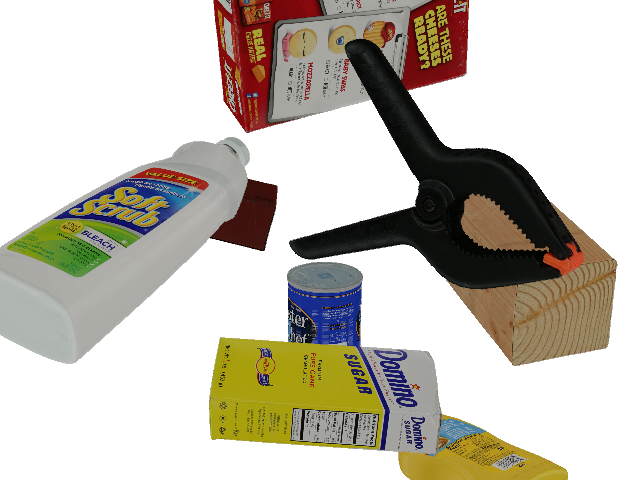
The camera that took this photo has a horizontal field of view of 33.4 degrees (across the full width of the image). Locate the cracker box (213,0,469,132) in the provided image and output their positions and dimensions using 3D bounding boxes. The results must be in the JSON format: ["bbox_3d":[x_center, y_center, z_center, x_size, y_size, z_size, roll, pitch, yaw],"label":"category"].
[{"bbox_3d":[0.017,-0.199,0.904,0.213,0.164,0.072,-17,40,-16],"label":"cracker box"}]

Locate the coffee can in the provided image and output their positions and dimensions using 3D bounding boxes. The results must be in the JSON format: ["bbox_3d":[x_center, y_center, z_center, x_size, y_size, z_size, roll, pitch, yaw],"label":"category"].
[{"bbox_3d":[0.005,0.112,1.460,0.103,0.140,0.103,0,19,0],"label":"coffee can"}]

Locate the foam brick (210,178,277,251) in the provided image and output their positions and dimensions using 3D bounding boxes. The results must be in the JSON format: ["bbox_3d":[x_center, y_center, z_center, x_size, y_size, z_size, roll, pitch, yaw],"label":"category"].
[{"bbox_3d":[-0.085,-0.031,1.049,0.078,0.051,0.053,14,27,-7],"label":"foam brick"}]

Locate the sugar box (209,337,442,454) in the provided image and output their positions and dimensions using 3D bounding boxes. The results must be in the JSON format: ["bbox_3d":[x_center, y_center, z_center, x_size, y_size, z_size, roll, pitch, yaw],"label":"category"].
[{"bbox_3d":[0.003,0.120,0.841,0.176,0.048,0.093,1,26,-1],"label":"sugar box"}]

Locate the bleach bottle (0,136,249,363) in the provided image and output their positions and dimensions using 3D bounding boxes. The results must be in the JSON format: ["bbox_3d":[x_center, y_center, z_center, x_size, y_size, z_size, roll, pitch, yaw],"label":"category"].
[{"bbox_3d":[-0.141,-0.013,0.810,0.103,0.068,0.250,22,42,22],"label":"bleach bottle"}]

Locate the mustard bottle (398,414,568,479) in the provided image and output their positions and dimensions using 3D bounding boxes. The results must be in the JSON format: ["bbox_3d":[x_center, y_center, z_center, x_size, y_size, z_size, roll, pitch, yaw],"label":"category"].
[{"bbox_3d":[0.132,0.209,1.014,0.096,0.058,0.192,-15,24,-38],"label":"mustard bottle"}]

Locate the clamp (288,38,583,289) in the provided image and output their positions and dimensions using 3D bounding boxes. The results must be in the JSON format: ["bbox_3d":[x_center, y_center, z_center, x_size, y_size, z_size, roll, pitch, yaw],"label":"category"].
[{"bbox_3d":[0.078,-0.037,0.714,0.210,0.165,0.036,20,22,29],"label":"clamp"}]

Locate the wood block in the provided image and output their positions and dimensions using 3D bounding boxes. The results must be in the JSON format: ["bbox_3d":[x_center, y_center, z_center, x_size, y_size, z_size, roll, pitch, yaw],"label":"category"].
[{"bbox_3d":[0.173,0.014,0.967,0.090,0.090,0.206,-9,28,-13],"label":"wood block"}]
